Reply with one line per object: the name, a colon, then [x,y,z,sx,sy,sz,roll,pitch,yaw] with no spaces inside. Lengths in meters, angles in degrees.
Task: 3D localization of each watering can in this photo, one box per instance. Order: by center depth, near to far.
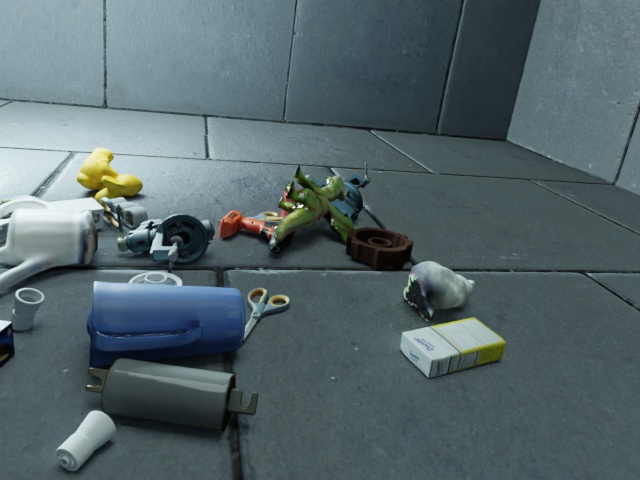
watering can: [-0.583,0.019,1.071,0.224,0.102,0.355,1,37,-25]

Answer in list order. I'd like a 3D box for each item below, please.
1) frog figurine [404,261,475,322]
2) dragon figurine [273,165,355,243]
frog figurine: [0.275,0.099,1.120,0.160,0.122,0.137,-14,8,-20]
dragon figurine: [0.004,-0.071,1.408,0.241,0.120,0.420,29,37,-14]
